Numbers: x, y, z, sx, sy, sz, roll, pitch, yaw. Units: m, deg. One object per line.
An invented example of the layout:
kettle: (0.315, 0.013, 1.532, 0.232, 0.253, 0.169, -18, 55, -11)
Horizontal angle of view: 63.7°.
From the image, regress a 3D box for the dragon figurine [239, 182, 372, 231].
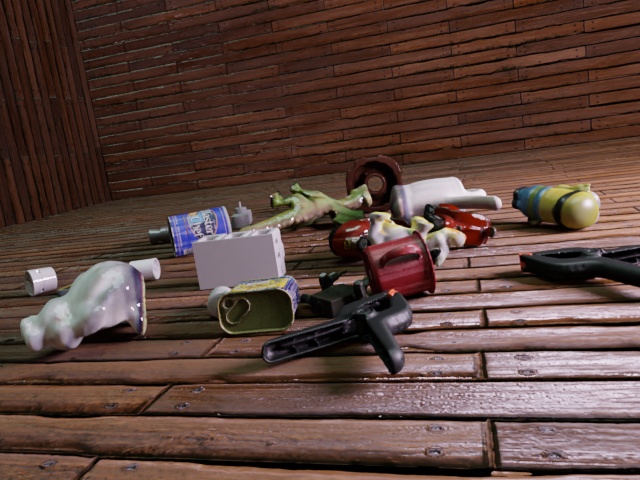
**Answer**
dragon figurine: (0.004, -0.067, 1.339, 0.243, 0.120, 0.417, 8, 27, 30)

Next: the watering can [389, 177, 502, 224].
watering can: (0.272, -0.087, 1.174, 0.224, 0.103, 0.349, -9, 7, 5)

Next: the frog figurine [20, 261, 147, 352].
frog figurine: (-0.333, 0.091, 0.731, 0.159, 0.120, 0.140, -1, 26, -24)
